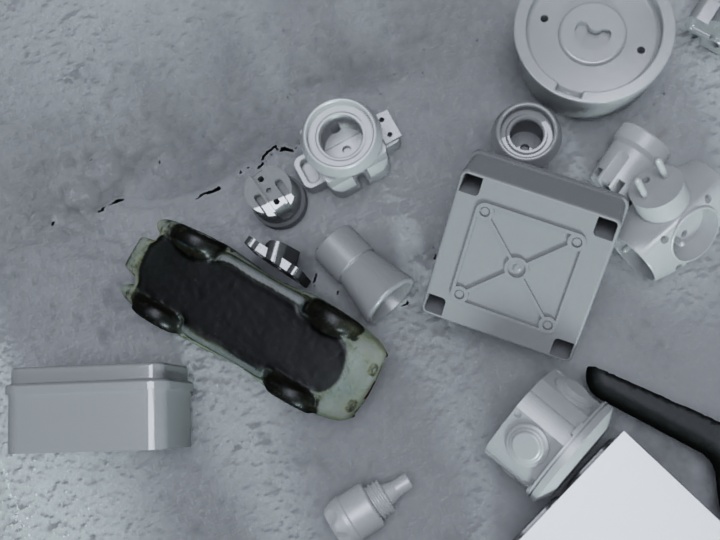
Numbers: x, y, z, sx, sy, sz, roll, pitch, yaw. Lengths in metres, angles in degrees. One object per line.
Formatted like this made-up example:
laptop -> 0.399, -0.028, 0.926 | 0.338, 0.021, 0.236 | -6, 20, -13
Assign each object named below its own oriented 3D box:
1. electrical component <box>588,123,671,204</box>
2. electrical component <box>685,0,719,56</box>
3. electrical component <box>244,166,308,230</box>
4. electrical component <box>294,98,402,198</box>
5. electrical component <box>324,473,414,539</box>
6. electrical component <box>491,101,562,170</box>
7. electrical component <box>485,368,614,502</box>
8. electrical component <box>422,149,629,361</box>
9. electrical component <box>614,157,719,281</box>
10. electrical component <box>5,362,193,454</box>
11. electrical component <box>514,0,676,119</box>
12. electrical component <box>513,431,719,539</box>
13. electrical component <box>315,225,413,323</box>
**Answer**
electrical component -> 0.187, -0.073, 0.750 | 0.040, 0.040, 0.046 | 36, 91, 12
electrical component -> 0.277, -0.178, 0.750 | 0.078, 0.058, 0.057 | 32, 88, 11
electrical component -> -0.061, -0.052, 0.771 | 0.040, 0.046, 0.040 | -1, 81, 8
electrical component -> -0.011, -0.089, 0.767 | 0.078, 0.057, 0.058 | -28, 78, 1
electrical component -> 0.008, 0.159, 0.730 | 0.061, 0.035, 0.035 | -32, 77, -2
electrical component -> 0.116, -0.089, 0.752 | 0.048, 0.055, 0.066 | 10, 81, 8
electrical component -> 0.124, 0.108, 0.703 | 0.051, 0.080, 0.080 | 40, 86, 17
electrical component -> 0.109, -0.010, 0.715 | 0.109, 0.056, 0.108 | 19, 116, 10
electrical component -> 0.206, -0.044, 0.725 | 0.077, 0.079, 0.044 | -43, 42, -2
electrical component -> -0.178, 0.095, 0.742 | 0.113, 0.078, 0.057 | -3, 82, 6
electrical component -> 0.162, -0.159, 0.757 | 0.108, 0.060, 0.108 | -1, 79, 6
electrical component -> 0.198, 0.207, 0.685 | 0.186, 0.060, 0.105 | 44, 87, 12
electrical component -> 0.000, 0.000, 0.758 | 0.044, 0.044, 0.065 | -44, 73, -3
